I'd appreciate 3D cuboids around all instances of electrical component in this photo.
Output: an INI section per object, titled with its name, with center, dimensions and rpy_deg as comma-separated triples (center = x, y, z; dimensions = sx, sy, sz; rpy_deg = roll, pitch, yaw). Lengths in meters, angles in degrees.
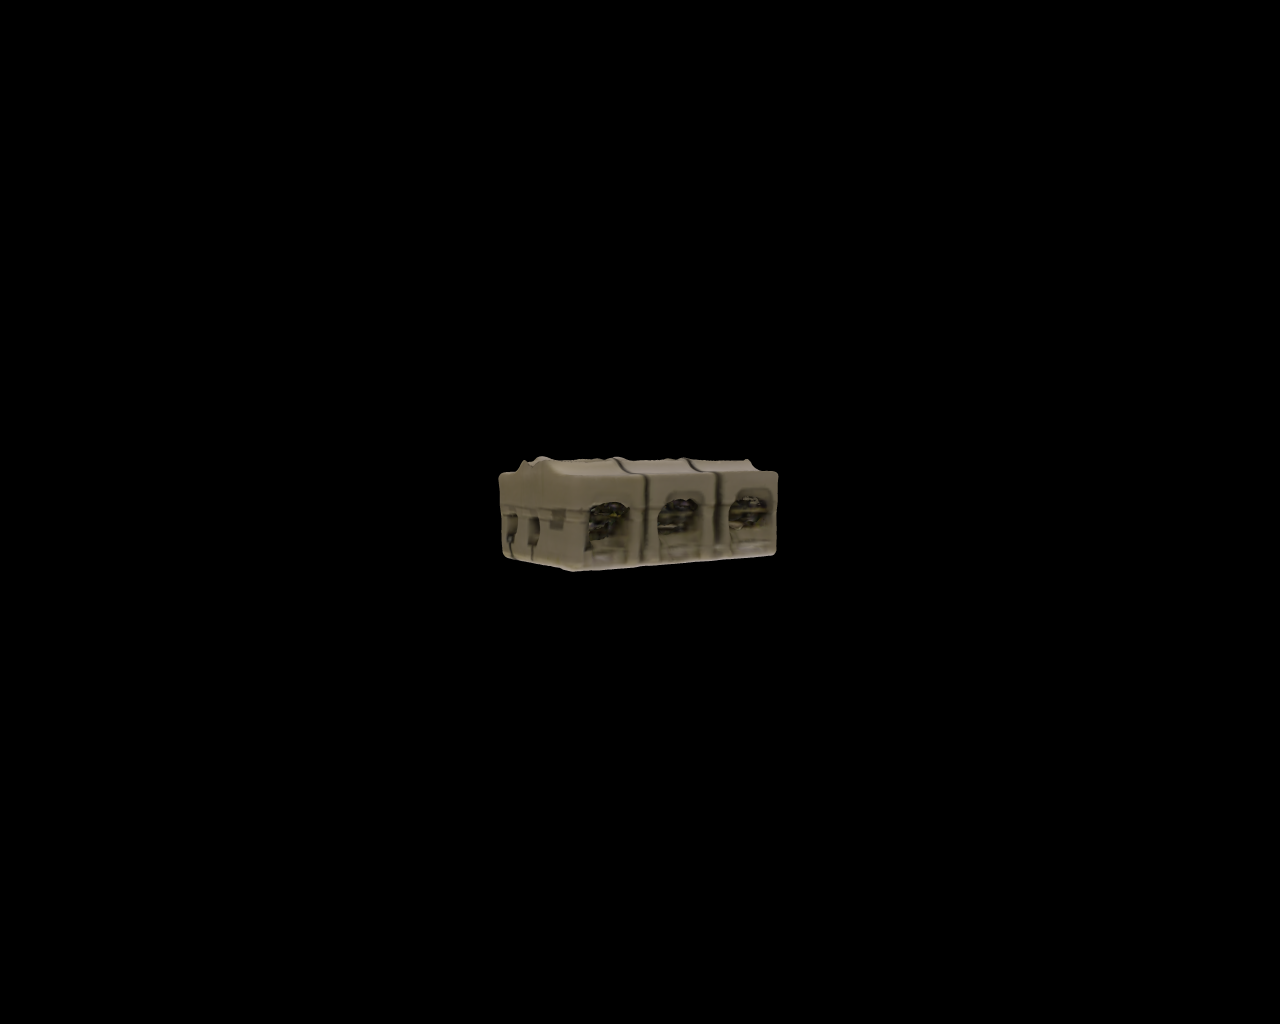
[electrical component]
center = 0.001, -0.003, 0.650
dimensions = 0.150, 0.061, 0.089
rpy_deg = -1, 3, -34
